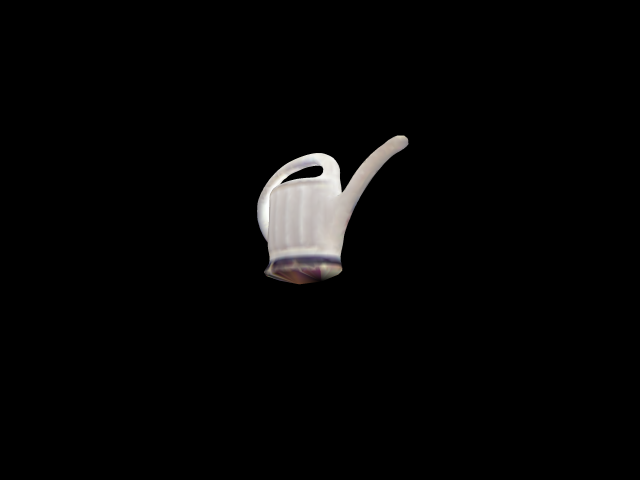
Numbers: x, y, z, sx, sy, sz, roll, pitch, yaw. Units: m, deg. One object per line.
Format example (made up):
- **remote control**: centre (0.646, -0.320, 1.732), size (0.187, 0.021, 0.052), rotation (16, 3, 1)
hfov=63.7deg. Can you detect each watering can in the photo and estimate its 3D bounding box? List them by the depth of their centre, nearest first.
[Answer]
- **watering can**: centre (0.003, -0.043, 0.850), size (0.104, 0.227, 0.345), rotation (11, -15, -42)
